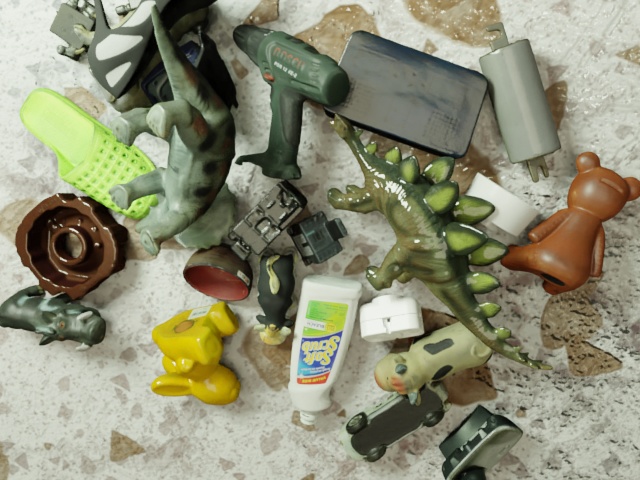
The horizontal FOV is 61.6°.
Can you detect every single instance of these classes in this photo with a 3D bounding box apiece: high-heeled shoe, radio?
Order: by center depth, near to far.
[{"bbox_3d":[-0.201,-0.291,0.746,0.249,0.086,0.145,-15,99,-7],"label":"high-heeled shoe"},{"bbox_3d":[0.129,-0.218,0.819,0.230,0.073,0.131,20,99,0],"label":"radio"}]

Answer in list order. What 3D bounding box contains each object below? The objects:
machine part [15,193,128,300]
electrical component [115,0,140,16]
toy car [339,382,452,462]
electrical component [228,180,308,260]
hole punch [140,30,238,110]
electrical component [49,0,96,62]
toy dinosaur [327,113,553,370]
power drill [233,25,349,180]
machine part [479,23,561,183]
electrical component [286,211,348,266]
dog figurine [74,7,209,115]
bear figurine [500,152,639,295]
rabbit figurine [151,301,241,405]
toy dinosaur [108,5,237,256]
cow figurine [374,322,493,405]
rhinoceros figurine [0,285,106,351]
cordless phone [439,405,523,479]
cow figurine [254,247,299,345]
[{"bbox_3d":[-0.414,0.008,0.903,0.179,0.056,0.179,1,99,6],"label":"machine part"},{"bbox_3d":[-0.284,-0.392,0.849,0.094,0.021,0.063,-14,97,5],"label":"electrical component"},{"bbox_3d":[0.125,0.301,0.906,0.202,0.056,0.073,-34,89,7],"label":"toy car"},{"bbox_3d":[-0.083,-0.029,0.841,0.058,0.115,0.134,44,98,-3],"label":"electrical component"},{"bbox_3d":[-0.193,-0.225,0.810,0.092,0.142,0.116,5,58,24],"label":"hole punch"},{"bbox_3d":[-0.387,-0.338,0.853,0.078,0.045,0.102,38,100,-3],"label":"electrical component"},{"bbox_3d":[0.160,0.006,0.791,0.198,0.105,0.471,-30,94,39],"label":"toy dinosaur"},{"bbox_3d":[-0.067,-0.205,0.815,0.232,0.086,0.207,27,107,34],"label":"power drill"},{"bbox_3d":[0.300,-0.205,0.805,0.079,0.079,0.243,-19,96,7],"label":"machine part"},{"bbox_3d":[-0.002,-0.003,0.837,0.048,0.119,0.074,-30,98,-20],"label":"electrical component"},{"bbox_3d":[-0.243,-0.284,0.815,0.191,0.121,0.172,-21,101,3],"label":"dog figurine"},{"bbox_3d":[0.384,-0.024,0.821,0.120,0.132,0.196,28,81,-1],"label":"bear figurine"},{"bbox_3d":[-0.201,0.210,0.891,0.162,0.122,0.173,-19,115,10],"label":"rabbit figurine"},{"bbox_3d":[-0.178,-0.118,0.742,0.131,0.192,0.404,39,129,15],"label":"toy dinosaur"},{"bbox_3d":[0.179,0.189,0.848,0.195,0.127,0.085,-22,93,5],"label":"cow figurine"},{"bbox_3d":[-0.442,0.129,0.896,0.190,0.112,0.073,11,97,10],"label":"rhinoceros figurine"},{"bbox_3d":[0.260,0.354,0.838,0.089,0.184,0.146,42,99,3],"label":"cordless phone"},{"bbox_3d":[-0.070,0.098,0.869,0.068,0.098,0.167,2,98,-2],"label":"cow figurine"}]
